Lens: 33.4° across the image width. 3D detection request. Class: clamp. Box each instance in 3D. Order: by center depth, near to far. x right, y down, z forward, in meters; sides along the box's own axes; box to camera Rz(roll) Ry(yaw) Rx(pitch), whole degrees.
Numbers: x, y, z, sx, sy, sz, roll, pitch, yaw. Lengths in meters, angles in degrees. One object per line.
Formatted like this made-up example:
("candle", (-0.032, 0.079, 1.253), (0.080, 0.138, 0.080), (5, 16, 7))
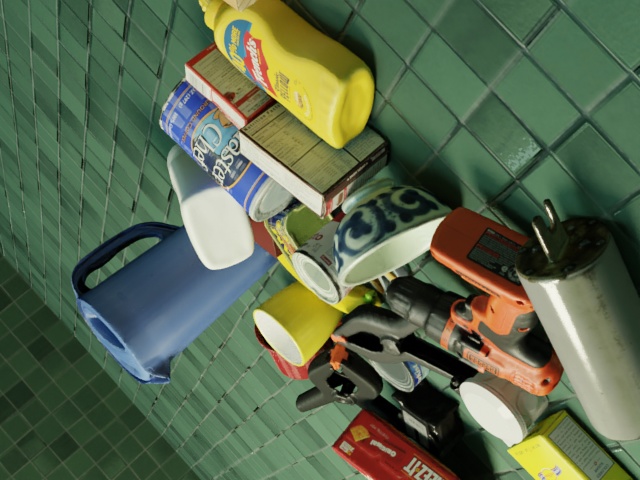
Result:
("clamp", (0.092, 0.111, 1.149), (0.172, 0.039, 0.120), (-4, 122, 45))
("clamp", (0.026, 0.186, 1.335), (0.165, 0.036, 0.210), (7, 149, 21))

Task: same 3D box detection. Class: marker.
("marker", (0.175, 0.181, 1.130), (0.121, 0.020, 0.020), (46, 163, -30))

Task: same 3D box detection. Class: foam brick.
("foam brick", (-0.053, -0.028, 1.216), (0.051, 0.053, 0.078), (39, 156, 26))

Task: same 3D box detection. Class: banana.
("banana", (0.010, 0.042, 1.237), (0.198, 0.037, 0.069), (29, 145, 42))

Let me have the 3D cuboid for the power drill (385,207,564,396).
("power drill", (0.137, 0.050, 0.944), (0.185, 0.057, 0.187), (27, 156, 21))

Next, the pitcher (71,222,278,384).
("pitcher", (-0.175, 0.046, 1.316), (0.145, 0.242, 0.149), (15, 140, 56))

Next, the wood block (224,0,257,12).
("wood block", (-0.106, -0.284, 0.843), (0.206, 0.090, 0.090), (39, 156, 25))

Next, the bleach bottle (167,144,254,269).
("bleach bottle", (-0.140, -0.062, 1.243), (0.251, 0.068, 0.102), (-124, 16, -60))

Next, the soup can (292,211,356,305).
("soup can", (0.031, 0.007, 1.048), (0.068, 0.102, 0.068), (41, 158, 21))

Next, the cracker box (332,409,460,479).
("cracker box", (0.129, 0.309, 1.330), (0.164, 0.072, 0.213), (32, 169, 36))

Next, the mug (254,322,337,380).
("mug", (-0.020, 0.132, 1.374), (0.117, 0.093, 0.081), (28, 155, 34))

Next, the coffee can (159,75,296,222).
("coffee can", (-0.077, -0.102, 1.071), (0.140, 0.102, 0.103), (44, 158, 13))

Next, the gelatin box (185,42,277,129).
("gelatin box", (-0.073, -0.154, 1.019), (0.089, 0.073, 0.030), (43, 159, 14))

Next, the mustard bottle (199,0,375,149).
("mustard bottle", (-0.038, -0.168, 0.949), (0.192, 0.058, 0.096), (41, 157, 22))

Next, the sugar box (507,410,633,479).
("sugar box", (0.275, 0.253, 1.059), (0.176, 0.048, 0.093), (47, 158, 8))

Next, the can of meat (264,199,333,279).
("can of meat", (-0.007, 0.002, 1.134), (0.102, 0.057, 0.084), (57, 170, -12))

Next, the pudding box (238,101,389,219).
("pudding box", (-0.006, -0.085, 0.980), (0.114, 0.090, 0.039), (39, 156, 24))

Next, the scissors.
("scissors", (0.033, -0.019, 1.113), (0.201, 0.016, 0.096), (58, 160, -23))

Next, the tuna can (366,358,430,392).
("tuna can", (0.088, 0.133, 1.237), (0.086, 0.033, 0.086), (41, 157, 21))
